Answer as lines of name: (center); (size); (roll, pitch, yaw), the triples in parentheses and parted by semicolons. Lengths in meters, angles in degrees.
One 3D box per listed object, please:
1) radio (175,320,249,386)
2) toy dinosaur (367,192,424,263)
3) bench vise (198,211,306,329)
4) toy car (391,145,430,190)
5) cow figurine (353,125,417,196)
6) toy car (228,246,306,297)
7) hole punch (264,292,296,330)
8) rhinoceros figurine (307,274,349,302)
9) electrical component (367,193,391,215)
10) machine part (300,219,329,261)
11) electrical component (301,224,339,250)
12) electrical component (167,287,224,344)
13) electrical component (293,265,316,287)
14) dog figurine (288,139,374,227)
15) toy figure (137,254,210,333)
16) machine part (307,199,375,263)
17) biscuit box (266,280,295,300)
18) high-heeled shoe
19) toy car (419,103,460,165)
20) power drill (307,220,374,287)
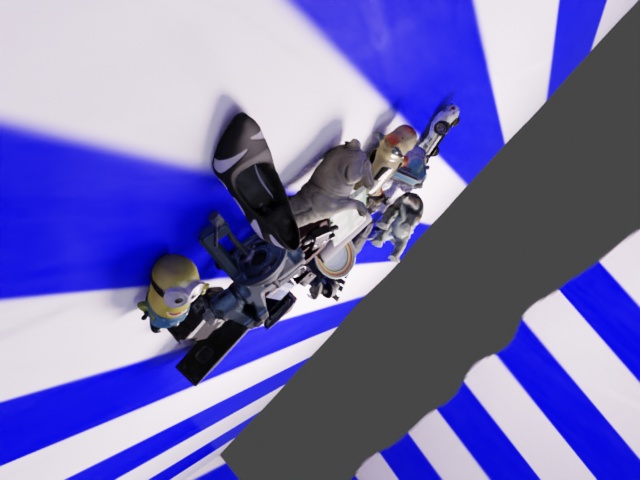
radio: (-0.237, 0.236, 1.283); (0.229, 0.073, 0.131); (-48, 179, 11)
toy dinosaur: (0.246, -0.071, 1.596); (0.192, 0.131, 0.404); (-60, 178, -29)
bench vise: (-0.147, 0.047, 0.961); (0.224, 0.129, 0.240); (-29, 132, 4)
toy car: (0.229, -0.190, 1.361); (0.103, 0.109, 0.161); (-64, 170, 7)
cow figurine: (0.141, -0.179, 1.203); (0.195, 0.085, 0.127); (-48, 166, 30)
toy car: (-0.110, 0.081, 1.095); (0.202, 0.089, 0.053); (-47, 156, 17)
hole punch: (-0.124, 0.176, 1.443); (0.142, 0.092, 0.115); (-48, 168, -1)
rhinoceros figurine: (0.022, 0.136, 1.678); (0.073, 0.112, 0.190); (-69, 169, 20)
electrical component: (0.152, -0.097, 1.501); (0.102, 0.045, 0.078); (-25, 154, -51)
machine part: (-0.044, 0.000, 1.244); (0.179, 0.056, 0.179); (-40, 162, -15)
electrical component: (-0.002, -0.004, 1.189); (0.094, 0.021, 0.063); (-25, 157, -25)
electrical component: (-0.246, 0.158, 1.146); (0.115, 0.058, 0.134); (-45, 165, 11)
electrical component: (-0.051, 0.084, 1.407); (0.048, 0.075, 0.119); (-45, 160, 4)
dog figurine: (-0.006, -0.103, 1.028); (0.190, 0.121, 0.172); (-15, 117, -28)
toy figure: (-0.258, 0.094, 0.914); (0.082, 0.089, 0.180); (-47, 178, -40)
machine part: (0.049, -0.023, 1.375); (0.243, 0.079, 0.079); (-41, 164, -6)
biscuit box: (-0.122, 0.099, 1.291); (0.059, 0.063, 0.202); (-44, 164, 3)
high-heeled shoe: (-0.081, -0.073, 0.801); (0.086, 0.145, 0.248); (-40, 166, -18)
toy car: (0.304, -0.271, 1.420); (0.073, 0.056, 0.201); (-40, 166, -37)
power drill: (0.045, 0.039, 1.550); (0.207, 0.086, 0.232); (-36, 164, -49)
